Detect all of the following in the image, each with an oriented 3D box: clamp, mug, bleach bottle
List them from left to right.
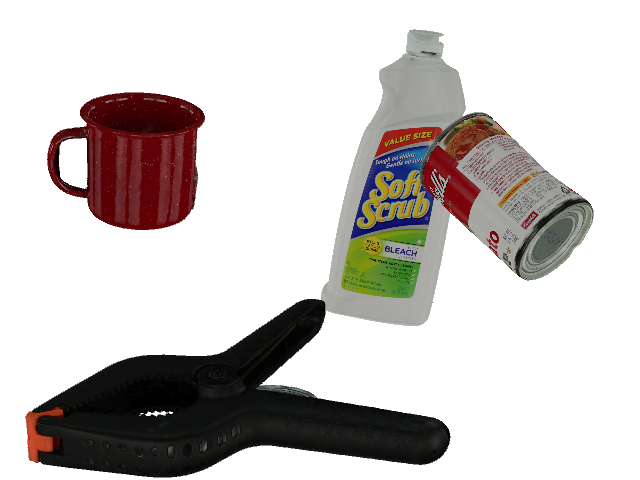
[{"bbox_3d":[-0.148,-0.059,0.814,0.117,0.081,0.093,-4,28,-20],"label":"mug"},{"bbox_3d":[-0.055,0.083,0.588,0.209,0.036,0.165,-5,24,-18],"label":"clamp"},{"bbox_3d":[0.066,-0.056,0.927,0.102,0.251,0.068,9,16,8],"label":"bleach bottle"}]

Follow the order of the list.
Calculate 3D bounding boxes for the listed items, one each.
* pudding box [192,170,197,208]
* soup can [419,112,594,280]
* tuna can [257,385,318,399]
[{"bbox_3d":[-0.169,-0.071,1.032,0.090,0.039,0.113,4,24,-14],"label":"pudding box"},{"bbox_3d":[0.125,-0.030,0.720,0.068,0.069,0.102,0,38,-47],"label":"soup can"},{"bbox_3d":[-0.045,0.184,1.137,0.086,0.034,0.086,5,12,-1],"label":"tuna can"}]
